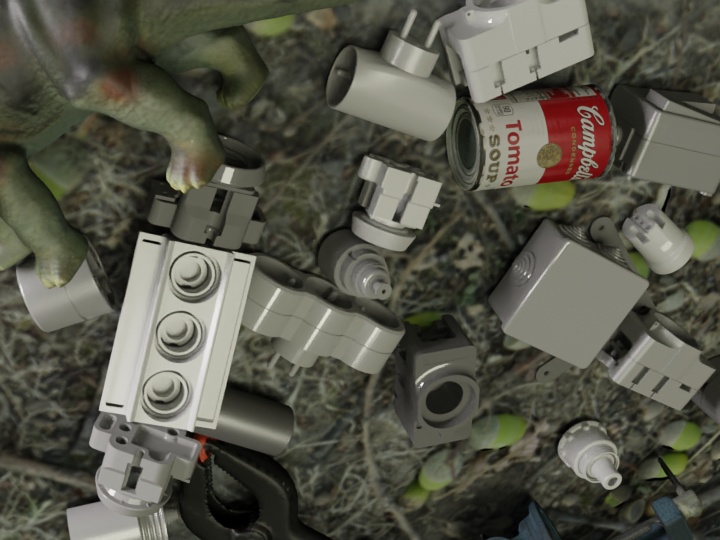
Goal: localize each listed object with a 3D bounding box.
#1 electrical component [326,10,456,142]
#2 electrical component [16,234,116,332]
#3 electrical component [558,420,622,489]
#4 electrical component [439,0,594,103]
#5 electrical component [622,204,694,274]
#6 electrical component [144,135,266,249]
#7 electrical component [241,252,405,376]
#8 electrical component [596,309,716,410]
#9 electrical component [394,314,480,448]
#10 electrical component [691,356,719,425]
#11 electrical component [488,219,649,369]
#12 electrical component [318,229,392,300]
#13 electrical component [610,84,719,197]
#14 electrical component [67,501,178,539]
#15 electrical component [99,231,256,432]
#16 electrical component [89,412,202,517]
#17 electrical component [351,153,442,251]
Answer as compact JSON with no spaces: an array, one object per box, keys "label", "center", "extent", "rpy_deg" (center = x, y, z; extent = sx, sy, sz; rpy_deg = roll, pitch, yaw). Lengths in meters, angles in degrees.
[{"label":"electrical component","center":[0.028,-0.133,0.715],"extent":[0.077,0.044,0.079],"rpy_deg":[15,112,-26]},{"label":"electrical component","center":[-0.195,0.010,0.713],"extent":[0.047,0.055,0.055],"rpy_deg":[-22,123,-3]},{"label":"electrical component","center":[0.206,0.165,0.938],"extent":[0.048,0.062,0.048],"rpy_deg":[-9,121,-15]},{"label":"electrical component","center":[0.104,-0.161,0.723],"extent":[0.089,0.050,0.055],"rpy_deg":[-24,124,-6]},{"label":"electrical component","center":[0.236,-0.025,0.855],"extent":[0.040,0.040,0.046],"rpy_deg":[-45,117,9]},{"label":"electrical component","center":[-0.096,-0.054,0.709],"extent":[0.078,0.058,0.057],"rpy_deg":[11,117,-25]},{"label":"electrical component","center":[-0.041,0.046,0.788],"extent":[0.138,0.052,0.073],"rpy_deg":[23,109,-29]},{"label":"electrical component","center":[0.249,0.072,0.904],"extent":[0.089,0.050,0.055],"rpy_deg":[24,111,-32]},{"label":"electrical component","center":[0.060,0.090,0.847],"extent":[0.050,0.055,0.089],"rpy_deg":[-9,121,-15]},{"label":"electrical component","center":[0.331,0.112,0.962],"extent":[0.055,0.047,0.055],"rpy_deg":[-9,121,-15]},{"label":"electrical component","center":[0.161,0.017,0.843],"extent":[0.100,0.048,0.099],"rpy_deg":[25,109,-26]},{"label":"electrical component","center":[0.000,0.000,0.764],"extent":[0.040,0.078,0.040],"rpy_deg":[-11,117,-22]},{"label":"electrical component","center":[0.221,-0.101,0.792],"extent":[0.096,0.061,0.061],"rpy_deg":[8,115,-24]},{"label":"electrical component","center":[-0.181,0.196,0.830],"extent":[0.081,0.043,0.043],"rpy_deg":[-10,121,-14]},{"label":"electrical component","center":[-0.125,0.039,0.729],"extent":[0.079,0.063,0.121],"rpy_deg":[12,96,-18]},{"label":"electrical component","center":[-0.163,0.144,0.796],"extent":[0.078,0.058,0.057],"rpy_deg":[19,116,-3]},{"label":"electrical component","center":[0.023,-0.047,0.763],"extent":[0.066,0.048,0.055],"rpy_deg":[14,105,-26]}]
